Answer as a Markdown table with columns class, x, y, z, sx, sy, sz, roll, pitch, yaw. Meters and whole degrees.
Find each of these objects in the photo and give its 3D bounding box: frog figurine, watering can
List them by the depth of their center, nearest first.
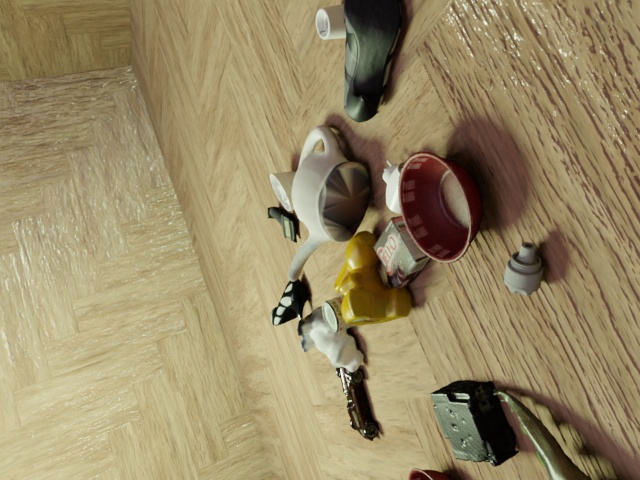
| class | x | y | z | sx | sy | sz | roll | pitch | yaw |
| --- | --- | --- | --- | --- | --- | --- | --- | --- | --- |
| watering can | 0.003 | -0.052 | 1.034 | 0.104 | 0.344 | 0.226 | 0 | 15 | -27 |
| frog figurine | 0.037 | 0.233 | 1.225 | 0.160 | 0.135 | 0.125 | 16 | 28 | 21 |
